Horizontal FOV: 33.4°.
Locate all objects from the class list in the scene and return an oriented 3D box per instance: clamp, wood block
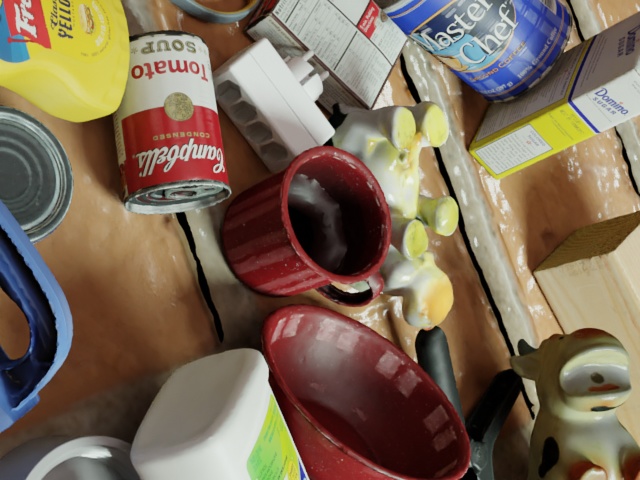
[{"bbox_3d":[0.111,0.157,0.801,0.120,0.039,0.171,16,72,-37],"label":"clamp"},{"bbox_3d":[0.285,0.087,0.932,0.090,0.090,0.206,-37,101,-40],"label":"wood block"}]

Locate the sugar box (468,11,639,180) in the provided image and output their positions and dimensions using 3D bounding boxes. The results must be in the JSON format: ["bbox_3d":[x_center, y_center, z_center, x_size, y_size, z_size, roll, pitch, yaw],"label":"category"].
[{"bbox_3d":[0.209,-0.119,0.875,0.048,0.177,0.093,44,52,-20],"label":"sugar box"}]

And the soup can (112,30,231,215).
[{"bbox_3d":[-0.097,-0.074,0.681,0.068,0.069,0.102,0,76,-40],"label":"soup can"}]

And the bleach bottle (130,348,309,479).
[{"bbox_3d":[-0.022,0.194,0.630,0.102,0.068,0.251,-66,136,-60],"label":"bleach bottle"}]

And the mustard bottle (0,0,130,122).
[{"bbox_3d":[-0.181,-0.129,0.582,0.191,0.058,0.096,13,69,-64],"label":"mustard bottle"}]

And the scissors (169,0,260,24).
[{"bbox_3d":[-0.127,-0.194,0.729,0.201,0.016,0.096,1,75,-39],"label":"scissors"}]

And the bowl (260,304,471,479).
[{"bbox_3d":[0.018,0.115,0.696,0.162,0.055,0.162,29,22,-14],"label":"bowl"}]

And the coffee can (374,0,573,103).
[{"bbox_3d":[0.122,-0.192,0.876,0.140,0.103,0.102,33,58,-28],"label":"coffee can"}]

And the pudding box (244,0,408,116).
[{"bbox_3d":[0.007,-0.156,0.813,0.113,0.039,0.090,41,55,-20],"label":"pudding box"}]

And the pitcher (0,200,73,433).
[{"bbox_3d":[-0.239,0.009,0.493,0.149,0.145,0.243,-34,96,-38],"label":"pitcher"}]

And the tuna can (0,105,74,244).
[{"bbox_3d":[-0.187,-0.034,0.617,0.086,0.034,0.086,13,68,-36],"label":"tuna can"}]

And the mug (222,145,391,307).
[{"bbox_3d":[-0.005,0.001,0.724,0.117,0.082,0.093,47,52,-18],"label":"mug"}]
